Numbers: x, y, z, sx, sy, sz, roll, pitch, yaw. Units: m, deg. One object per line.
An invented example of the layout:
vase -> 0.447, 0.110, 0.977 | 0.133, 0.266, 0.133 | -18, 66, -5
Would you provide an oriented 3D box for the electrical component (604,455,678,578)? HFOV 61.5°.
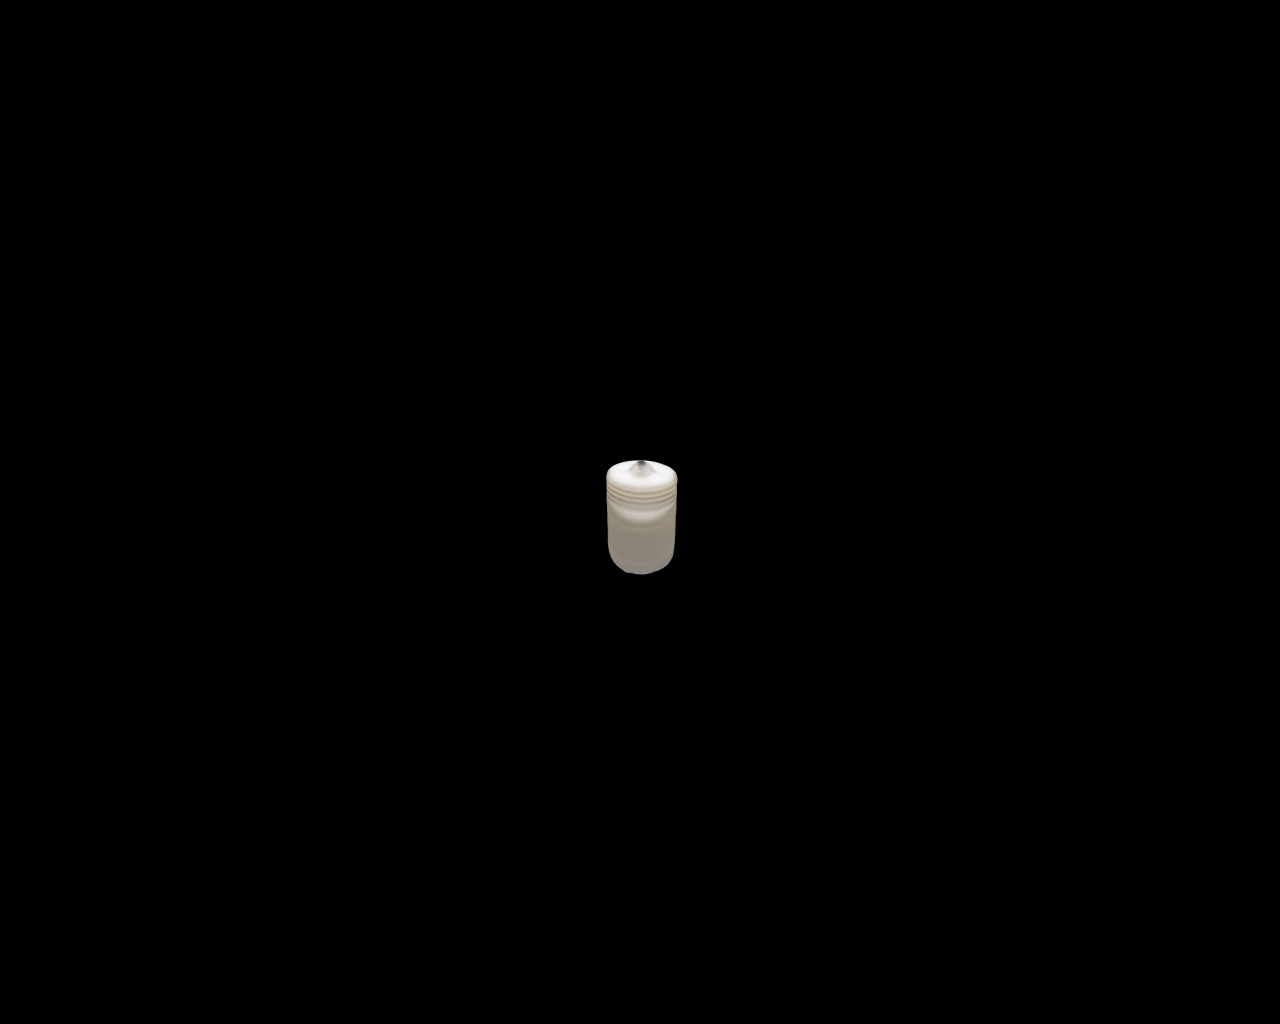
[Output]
electrical component -> 0.001, -0.003, 0.650 | 0.043, 0.043, 0.080 | 0, -43, 0
